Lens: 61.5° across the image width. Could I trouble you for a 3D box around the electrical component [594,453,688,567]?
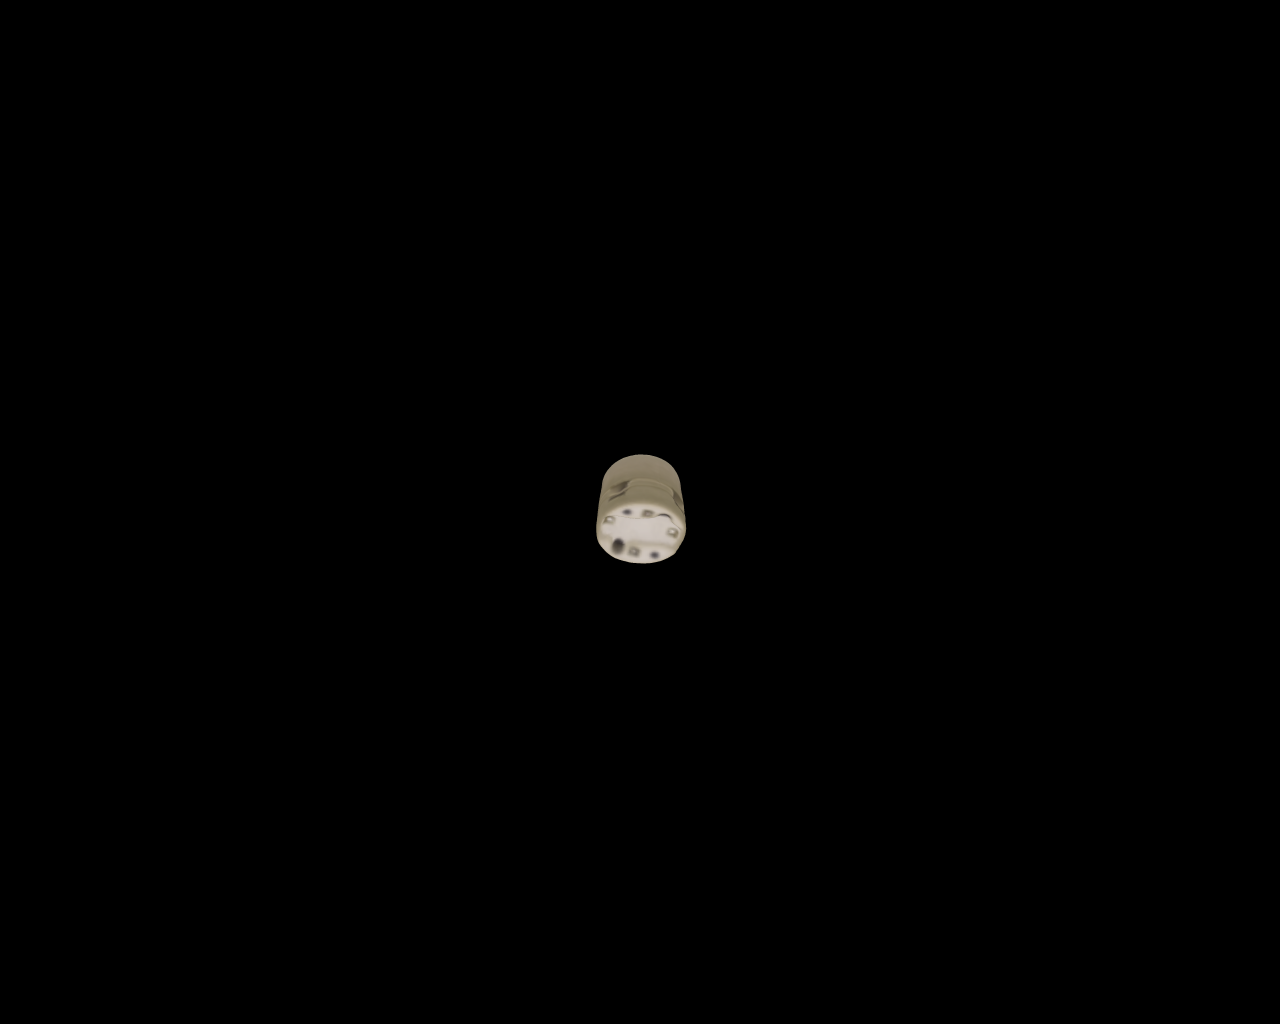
[{"bbox_3d":[0.001,-0.003,0.650,0.055,0.055,0.047,0,44,0],"label":"electrical component"}]
